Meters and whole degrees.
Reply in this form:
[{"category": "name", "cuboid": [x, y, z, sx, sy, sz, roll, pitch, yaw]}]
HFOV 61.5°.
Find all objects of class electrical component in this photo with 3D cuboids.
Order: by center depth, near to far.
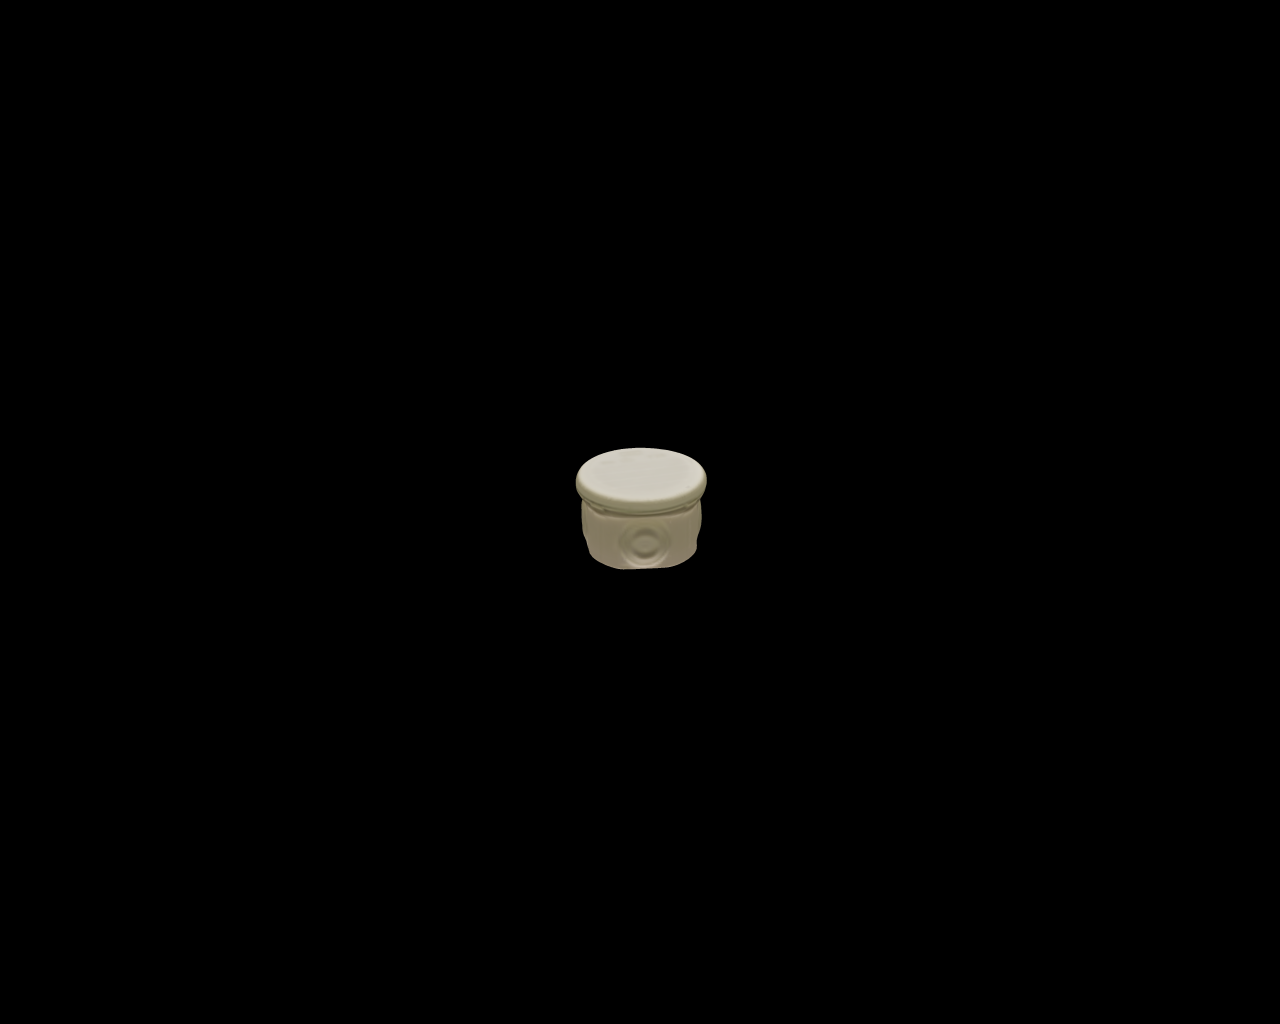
[{"category": "electrical component", "cuboid": [0.001, -0.003, 0.650, 0.080, 0.050, 0.080, 0, 27, 0]}]
